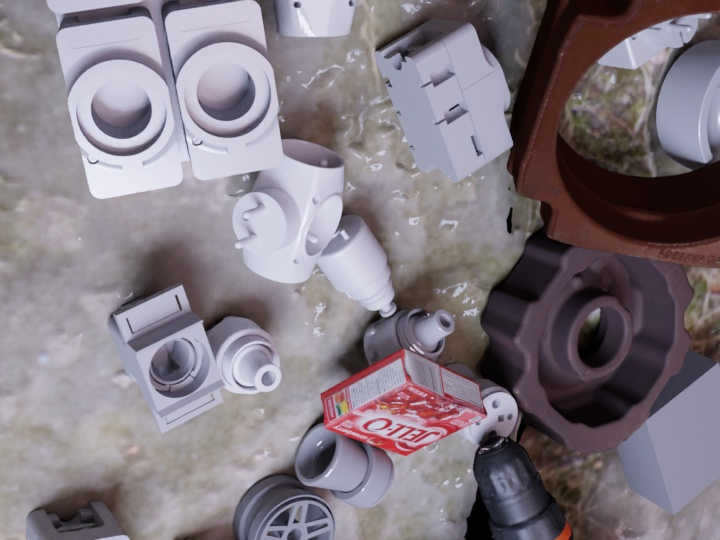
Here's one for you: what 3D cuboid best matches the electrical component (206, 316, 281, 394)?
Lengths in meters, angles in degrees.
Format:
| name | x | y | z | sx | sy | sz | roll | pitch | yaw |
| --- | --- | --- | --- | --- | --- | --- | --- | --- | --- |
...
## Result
| name | x | y | z | sx | sy | sz | roll | pitch | yaw |
| --- | --- | --- | --- | --- | --- | --- | --- | --- | --- |
| electrical component | -0.069 | 0.056 | 0.661 | 0.043 | 0.062 | 0.043 | -10 | 110 | -29 |

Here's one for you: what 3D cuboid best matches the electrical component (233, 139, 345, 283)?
| name | x | y | z | sx | sy | sz | roll | pitch | yaw |
| --- | --- | --- | --- | --- | --- | --- | --- | --- | --- |
| electrical component | -0.048 | -0.031 | 0.635 | 0.079 | 0.044 | 0.077 | -27 | 140 | -59 |

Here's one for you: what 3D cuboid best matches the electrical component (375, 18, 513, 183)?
| name | x | y | z | sx | sy | sz | roll | pitch | yaw |
| --- | --- | --- | --- | --- | --- | --- | --- | --- | --- |
| electrical component | 0.058 | -0.111 | 0.692 | 0.056 | 0.050 | 0.089 | -34 | 120 | -18 |

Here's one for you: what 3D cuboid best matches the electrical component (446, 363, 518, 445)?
| name | x | y | z | sx | sy | sz | roll | pitch | yaw |
| --- | --- | --- | --- | --- | --- | --- | --- | --- | --- |
| electrical component | 0.080 | 0.096 | 0.769 | 0.045 | 0.055 | 0.045 | -10 | 110 | -28 |

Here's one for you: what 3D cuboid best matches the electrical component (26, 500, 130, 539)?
| name | x | y | z | sx | sy | sz | roll | pitch | yaw |
| --- | --- | --- | --- | --- | --- | --- | --- | --- | --- |
| electrical component | -0.170 | 0.194 | 0.647 | 0.050 | 0.056 | 0.089 | -3 | 107 | -31 |

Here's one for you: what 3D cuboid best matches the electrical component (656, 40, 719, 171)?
| name | x | y | z | sx | sy | sz | roll | pitch | yaw |
| --- | --- | --- | --- | --- | --- | --- | --- | --- | --- |
| electrical component | 0.273 | -0.122 | 0.814 | 0.108 | 0.060 | 0.108 | -10 | 111 | -28 |

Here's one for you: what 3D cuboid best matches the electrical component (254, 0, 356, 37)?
| name | x | y | z | sx | sy | sz | roll | pitch | yaw |
| --- | --- | --- | --- | --- | --- | --- | --- | --- | --- |
| electrical component | -0.044 | -0.174 | 0.615 | 0.079 | 0.043 | 0.077 | -7 | 109 | -20 |

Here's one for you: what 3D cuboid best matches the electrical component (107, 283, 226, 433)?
| name | x | y | z | sx | sy | sz | roll | pitch | yaw |
| --- | --- | --- | --- | --- | --- | --- | --- | --- | --- |
| electrical component | -0.116 | 0.048 | 0.629 | 0.042 | 0.064 | 0.081 | -26 | 118 | -24 |

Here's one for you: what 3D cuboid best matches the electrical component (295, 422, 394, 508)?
| name | x | y | z | sx | sy | sz | roll | pitch | yaw |
| --- | --- | --- | --- | --- | --- | --- | --- | --- | --- |
| electrical component | -0.010 | 0.134 | 0.732 | 0.055 | 0.045 | 0.045 | 33 | 87 | -35 |

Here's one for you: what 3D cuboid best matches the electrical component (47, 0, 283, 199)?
| name | x | y | z | sx | sy | sz | roll | pitch | yaw |
| --- | --- | --- | --- | --- | --- | --- | --- | --- | --- |
| electrical component | -0.107 | -0.139 | 0.559 | 0.105 | 0.060 | 0.186 | -11 | 112 | -9 |

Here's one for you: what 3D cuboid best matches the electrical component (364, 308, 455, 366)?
| name | x | y | z | sx | sy | sz | roll | pitch | yaw |
| --- | --- | --- | --- | --- | --- | --- | --- | --- | --- |
| electrical component | 0.036 | 0.046 | 0.718 | 0.048 | 0.062 | 0.048 | 23 | 51 | -31 |

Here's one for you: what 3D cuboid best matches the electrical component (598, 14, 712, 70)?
| name | x | y | z | sx | sy | sz | roll | pitch | yaw |
| --- | --- | --- | --- | --- | --- | --- | --- | --- | --- |
| electrical component | 0.208 | -0.175 | 0.747 | 0.066 | 0.077 | 0.047 | -35 | 120 | -17 |

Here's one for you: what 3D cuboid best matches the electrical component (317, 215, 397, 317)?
| name | x | y | z | sx | sy | sz | roll | pitch | yaw |
| --- | --- | --- | --- | --- | --- | --- | --- | --- | --- |
| electrical component | 0.000 | 0.000 | 0.699 | 0.040 | 0.040 | 0.078 | -43 | 122 | -13 |
